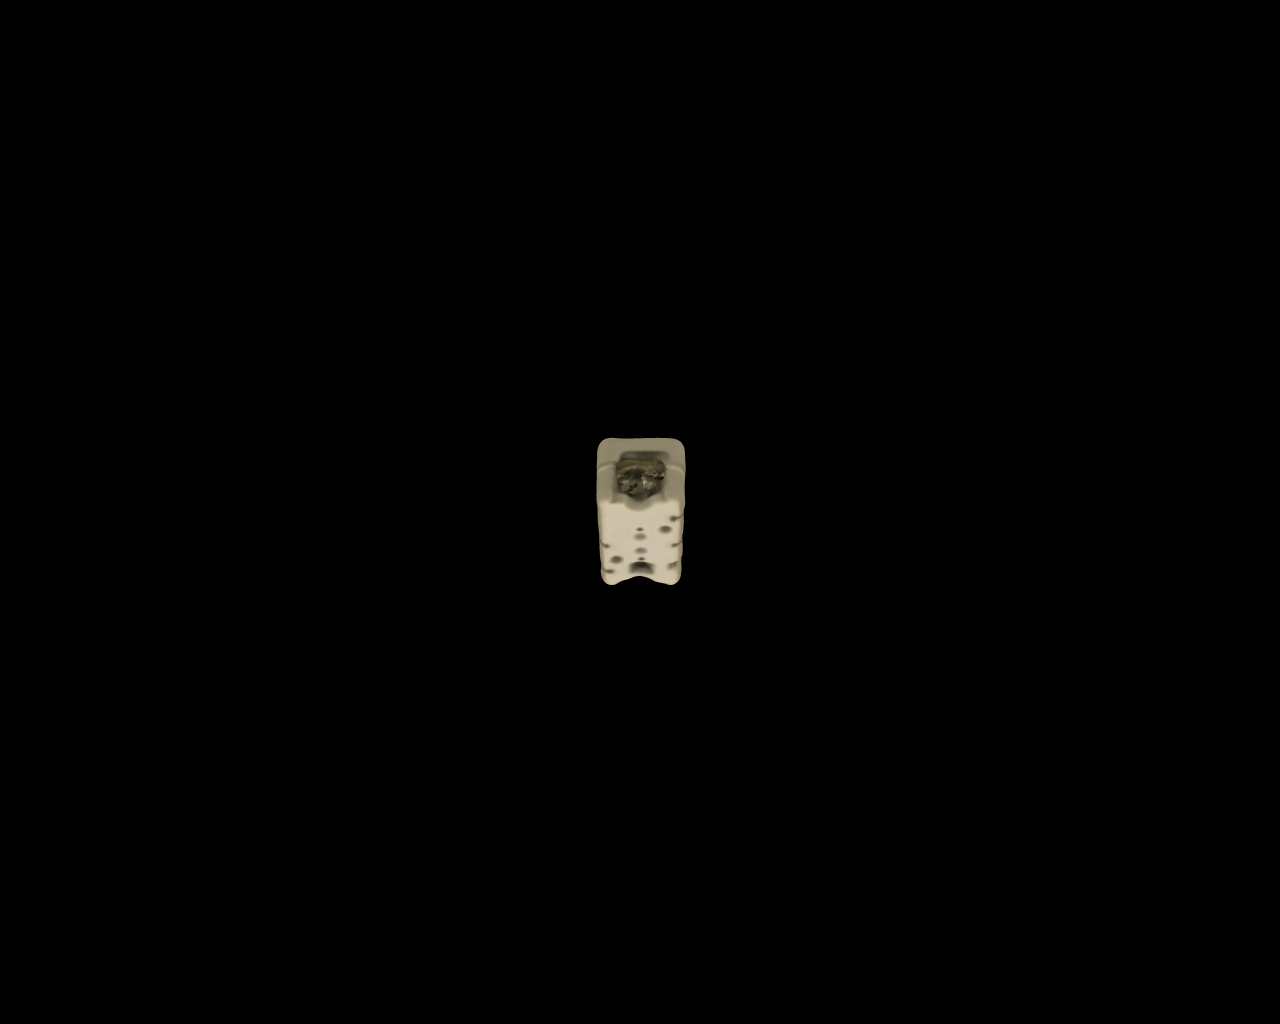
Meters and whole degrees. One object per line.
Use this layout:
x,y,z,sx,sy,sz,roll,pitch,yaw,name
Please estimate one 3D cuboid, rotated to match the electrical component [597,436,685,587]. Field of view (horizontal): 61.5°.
0.001,-0.003,0.650,0.050,0.056,0.089,0,-37,0,electrical component
